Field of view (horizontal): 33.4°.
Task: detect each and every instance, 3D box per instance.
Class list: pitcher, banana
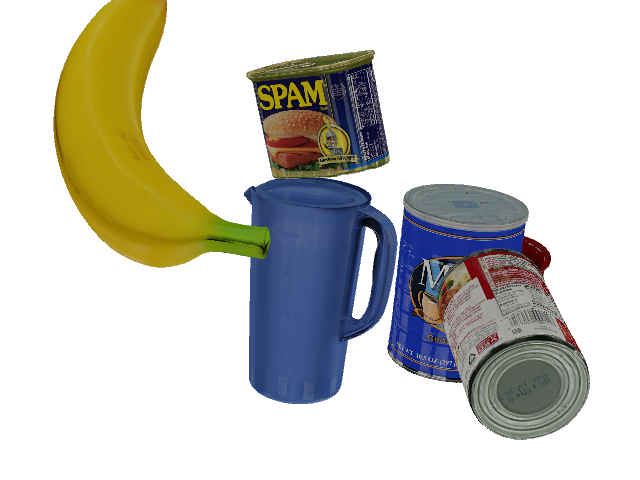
[{"bbox_3d":[-0.010,0.057,1.192,0.144,0.243,0.149,-1,18,-17],"label":"pitcher"},{"bbox_3d":[-0.082,-0.050,0.463,0.069,0.037,0.198,-7,46,-19],"label":"banana"}]

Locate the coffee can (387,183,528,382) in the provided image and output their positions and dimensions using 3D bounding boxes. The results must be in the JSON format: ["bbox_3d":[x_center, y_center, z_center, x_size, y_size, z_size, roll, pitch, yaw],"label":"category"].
[{"bbox_3d":[0.114,0.034,0.899,0.103,0.140,0.103,4,20,-2],"label":"coffee can"}]

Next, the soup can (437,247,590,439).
[{"bbox_3d":[0.109,0.057,0.614,0.068,0.068,0.102,0,27,-4],"label":"soup can"}]

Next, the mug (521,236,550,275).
[{"bbox_3d":[0.185,0.043,1.113,0.093,0.081,0.117,-4,29,-8],"label":"mug"}]

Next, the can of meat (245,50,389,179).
[{"bbox_3d":[-0.001,-0.094,0.806,0.102,0.084,0.057,2,20,42],"label":"can of meat"}]
